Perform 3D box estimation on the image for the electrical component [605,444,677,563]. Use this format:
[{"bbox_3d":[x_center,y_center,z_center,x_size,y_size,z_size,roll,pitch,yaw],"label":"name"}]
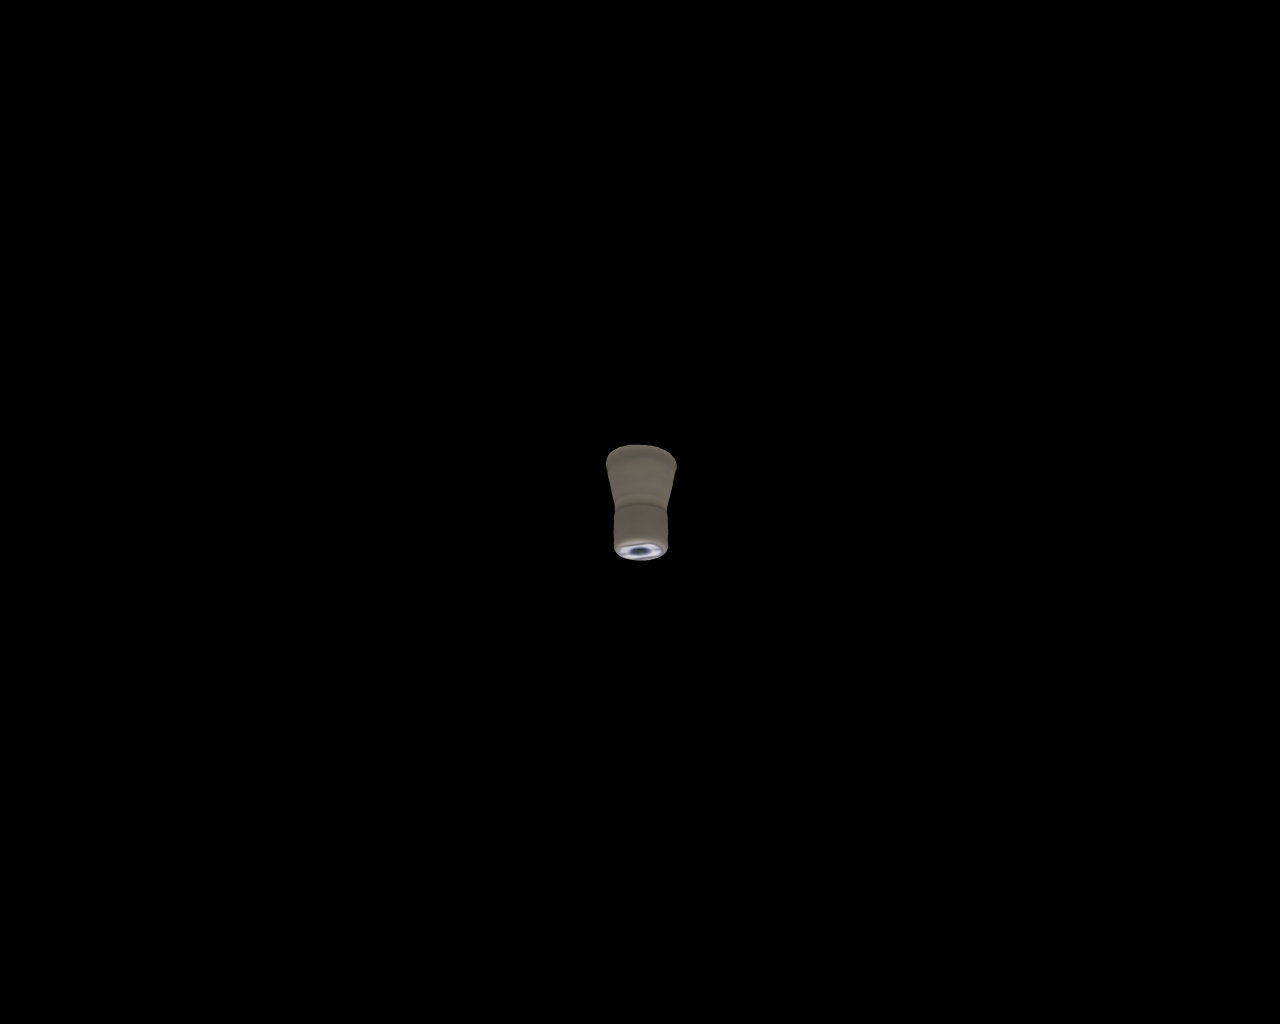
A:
[{"bbox_3d":[0.001,-0.003,0.650,0.044,0.065,0.044,0,-26,0],"label":"electrical component"}]
